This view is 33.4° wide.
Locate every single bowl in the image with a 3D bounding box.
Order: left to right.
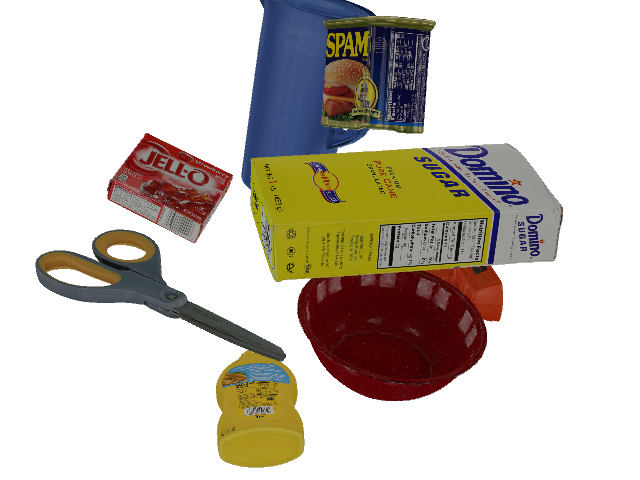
[{"bbox_3d":[0.057,0.086,0.906,0.162,0.055,0.162,7,34,-5],"label":"bowl"}]

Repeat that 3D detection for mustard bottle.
[{"bbox_3d":[-0.074,0.185,1.251,0.096,0.058,0.191,-5,28,-4],"label":"mustard bottle"}]

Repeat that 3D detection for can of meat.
[{"bbox_3d":[0.041,-0.127,0.823,0.057,0.084,0.102,0,8,-27],"label":"can of meat"}]

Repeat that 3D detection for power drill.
[{"bbox_3d":[0.096,0.061,1.148,0.187,0.057,0.184,-5,29,-9],"label":"power drill"}]

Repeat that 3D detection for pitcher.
[{"bbox_3d":[-0.014,-0.169,1.280,0.145,0.243,0.149,6,23,-14],"label":"pitcher"}]

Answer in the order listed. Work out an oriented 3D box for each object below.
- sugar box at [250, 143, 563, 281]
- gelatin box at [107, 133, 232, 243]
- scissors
[{"bbox_3d":[0.049,-0.021,0.660,0.176,0.048,0.093,-7,32,-9],"label":"sugar box"},{"bbox_3d":[-0.132,-0.048,0.938,0.089,0.030,0.073,27,44,-1],"label":"gelatin box"},{"bbox_3d":[-0.100,0.032,0.739,0.202,0.016,0.096,13,31,17],"label":"scissors"}]
